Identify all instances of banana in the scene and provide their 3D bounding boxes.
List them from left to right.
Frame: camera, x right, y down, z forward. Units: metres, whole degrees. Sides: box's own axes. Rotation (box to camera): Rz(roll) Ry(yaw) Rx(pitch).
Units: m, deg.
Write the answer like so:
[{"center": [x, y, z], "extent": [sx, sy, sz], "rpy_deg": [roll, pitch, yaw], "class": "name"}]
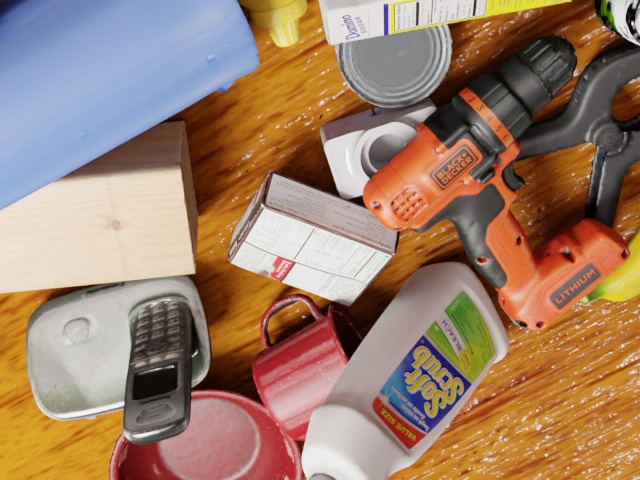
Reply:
[{"center": [0.280, -0.023, 0.851], "extent": [0.037, 0.069, 0.198], "rpy_deg": [37, 102, 29], "class": "banana"}]

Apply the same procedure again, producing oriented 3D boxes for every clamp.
[{"center": [0.226, -0.075, 0.838], "extent": [0.210, 0.036, 0.164], "rpy_deg": [-42, 112, 14], "class": "clamp"}]

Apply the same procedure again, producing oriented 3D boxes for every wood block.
[{"center": [-0.199, -0.022, 0.795], "extent": [0.206, 0.090, 0.091], "rpy_deg": [-5, 121, -2], "class": "wood block"}]

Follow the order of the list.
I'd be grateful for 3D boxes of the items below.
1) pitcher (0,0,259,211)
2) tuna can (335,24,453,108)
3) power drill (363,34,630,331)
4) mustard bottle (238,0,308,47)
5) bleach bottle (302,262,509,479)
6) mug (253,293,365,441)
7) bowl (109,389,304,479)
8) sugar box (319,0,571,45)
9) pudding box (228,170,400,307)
[{"center": [-0.174, -0.116, 0.691], "extent": [0.242, 0.145, 0.149], "rpy_deg": [-34, 97, -10], "class": "pitcher"}, {"center": [0.054, -0.145, 0.801], "extent": [0.086, 0.034, 0.086], "rpy_deg": [-1, 111, -3], "class": "tuna can"}, {"center": [0.150, -0.036, 0.792], "extent": [0.184, 0.057, 0.187], "rpy_deg": [-40, 115, 9], "class": "power drill"}, {"center": [-0.048, -0.218, 0.709], "extent": [0.058, 0.096, 0.191], "rpy_deg": [-10, 123, 14], "class": "mustard bottle"}, {"center": [0.058, 0.121, 0.794], "extent": [0.068, 0.250, 0.102], "rpy_deg": [-13, 114, 39], "class": "bleach bottle"}, {"center": [-0.007, 0.100, 0.868], "extent": [0.081, 0.093, 0.117], "rpy_deg": [-30, 90, 13], "class": "mug"}, {"center": [-0.095, 0.186, 0.908], "extent": [0.162, 0.055, 0.162], "rpy_deg": [-1, 111, -3], "class": "bowl"}, {"center": [0.083, -0.199, 0.752], "extent": [0.176, 0.093, 0.048], "rpy_deg": [-11, 154, 3], "class": "sugar box"}, {"center": [-0.006, 0.001, 0.830], "extent": [0.113, 0.039, 0.090], "rpy_deg": [19, 143, -13], "class": "pudding box"}]
